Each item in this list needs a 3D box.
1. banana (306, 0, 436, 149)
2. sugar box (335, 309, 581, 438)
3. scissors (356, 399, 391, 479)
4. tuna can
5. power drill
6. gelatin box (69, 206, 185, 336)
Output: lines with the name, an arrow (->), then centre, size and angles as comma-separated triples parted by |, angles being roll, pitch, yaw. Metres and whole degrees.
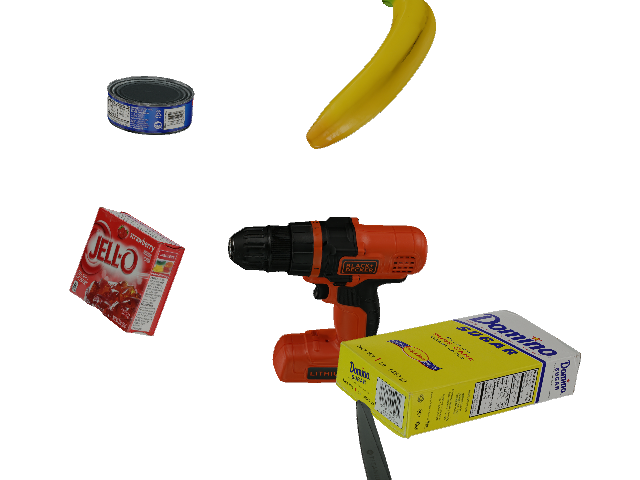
banana -> 0.053, -0.147, 0.889 | 0.070, 0.197, 0.037 | -15, -54, 44
sugar box -> 0.111, 0.101, 0.848 | 0.175, 0.048, 0.093 | -11, 27, -32
scissors -> 0.057, 0.160, 0.601 | 0.096, 0.016, 0.201 | 8, 31, 5
tuna can -> -0.170, -0.135, 1.066 | 0.086, 0.034, 0.086 | 5, 26, -3
power drill -> -0.001, 0.058, 1.024 | 0.184, 0.188, 0.057 | 2, 44, -8
gelatin box -> -0.151, 0.022, 0.823 | 0.030, 0.073, 0.089 | 15, 10, -47
